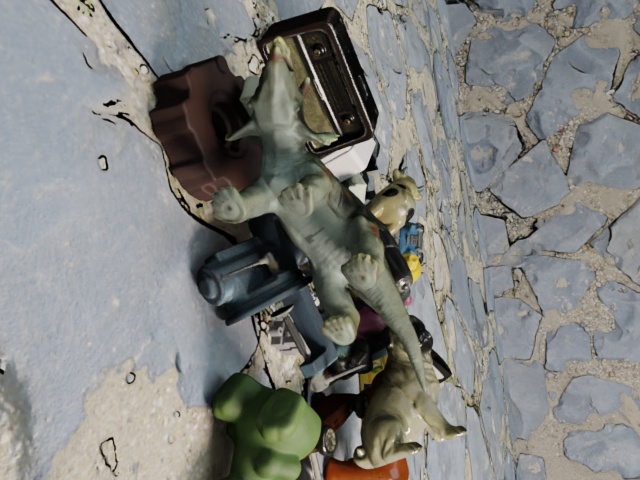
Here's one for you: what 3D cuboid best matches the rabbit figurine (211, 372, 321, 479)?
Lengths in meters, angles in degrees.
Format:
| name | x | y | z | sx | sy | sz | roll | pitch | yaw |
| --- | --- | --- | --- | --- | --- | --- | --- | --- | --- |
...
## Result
| name | x | y | z | sx | sy | sz | roll | pitch | yaw |
| --- | --- | --- | --- | --- | --- | --- | --- | --- | --- |
| rabbit figurine | -0.079 | 0.261 | 0.611 | 0.170 | 0.121 | 0.158 | -59 | 143 | -29 |

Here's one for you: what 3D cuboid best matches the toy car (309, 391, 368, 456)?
| name | x | y | z | sx | sy | sz | roll | pitch | yaw |
| --- | --- | --- | --- | --- | --- | --- | --- | --- | --- |
| toy car | 0.005 | 0.263 | 0.775 | 0.202 | 0.089 | 0.053 | -4 | 85 | -66 |

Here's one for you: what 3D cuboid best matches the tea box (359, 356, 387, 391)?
| name | x | y | z | sx | sy | sz | roll | pitch | yaw |
| --- | --- | --- | --- | --- | --- | --- | --- | --- | --- |
| tea box | 0.125 | 0.293 | 1.041 | 0.098 | 0.068 | 0.169 | 22 | 63 | -62 |

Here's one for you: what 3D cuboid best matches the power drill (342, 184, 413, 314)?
| name | x | y | z | sx | sy | sz | roll | pitch | yaw |
| --- | --- | --- | --- | --- | --- | --- | --- | --- | --- |
| power drill | 0.077 | 0.033 | 0.801 | 0.232 | 0.086 | 0.207 | 54 | 1 | 37 |

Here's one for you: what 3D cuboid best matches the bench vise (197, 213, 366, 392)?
| name | x | y | z | sx | sy | sz | roll | pitch | yaw |
| --- | --- | --- | --- | --- | --- | --- | --- | --- | --- |
| bench vise | -0.038 | 0.072 | 0.692 | 0.223 | 0.129 | 0.240 | -24 | 86 | -56 |

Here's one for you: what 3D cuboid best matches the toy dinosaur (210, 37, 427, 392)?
| name | x | y | z | sx | sy | sz | roll | pitch | yaw |
| --- | --- | --- | --- | --- | --- | --- | --- | --- | --- |
| toy dinosaur | 0.010 | -0.019 | 0.628 | 0.404 | 0.131 | 0.192 | 57 | 29 | -18 |

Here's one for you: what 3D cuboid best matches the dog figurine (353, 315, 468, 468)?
| name | x | y | z | sx | sy | sz | roll | pitch | yaw |
| --- | --- | --- | --- | --- | --- | --- | --- | --- | --- |
| dog figurine | 0.106 | 0.220 | 0.798 | 0.121 | 0.172 | 0.190 | 113 | -42 | -61 |

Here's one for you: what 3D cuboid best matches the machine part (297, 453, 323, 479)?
| name | x | y | z | sx | sy | sz | roll | pitch | yaw |
| --- | --- | --- | --- | --- | --- | --- | --- | --- | --- |
| machine part | -0.032 | 0.340 | 0.734 | 0.139 | 0.039 | 0.084 | -41 | 126 | -63 |

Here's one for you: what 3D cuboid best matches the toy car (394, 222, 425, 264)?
| name | x | y | z | sx | sy | sz | roll | pitch | yaw |
| --- | --- | --- | --- | --- | --- | --- | --- | --- | --- |
| toy car | 0.150 | 0.013 | 1.139 | 0.103 | 0.161 | 0.109 | 10 | 76 | -18 |

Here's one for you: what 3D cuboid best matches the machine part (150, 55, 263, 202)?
| name | x | y | z | sx | sy | sz | roll | pitch | yaw |
| --- | --- | --- | --- | --- | --- | --- | --- | --- | --- |
| machine part | -0.130 | -0.137 | 0.669 | 0.179 | 0.056 | 0.179 | 30 | 56 | -59 |

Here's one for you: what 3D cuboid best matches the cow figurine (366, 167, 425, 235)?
| name | x | y | z | sx | sy | sz | roll | pitch | yaw |
| --- | --- | --- | --- | --- | --- | --- | --- | --- | --- |
| cow figurine | 0.148 | -0.078 | 1.063 | 0.085 | 0.127 | 0.195 | 48 | 10 | -6 |

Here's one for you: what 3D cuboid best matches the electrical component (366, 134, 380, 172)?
| name | x | y | z | sx | sy | sz | roll | pitch | yaw |
| --- | --- | --- | --- | --- | --- | --- | --- | --- | --- |
| electrical component | 0.100 | -0.215 | 1.189 | 0.074 | 0.048 | 0.119 | 53 | 38 | -46 |

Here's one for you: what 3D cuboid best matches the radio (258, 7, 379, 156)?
| name | x | y | z | sx | sy | sz | roll | pitch | yaw |
| --- | --- | --- | --- | --- | --- | --- | --- | --- | --- |
| radio | 0.006 | -0.262 | 0.908 | 0.073 | 0.131 | 0.229 | -75 | 146 | -44 |

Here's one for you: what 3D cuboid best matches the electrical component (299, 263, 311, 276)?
| name | x | y | z | sx | sy | sz | roll | pitch | yaw |
| --- | --- | --- | --- | --- | --- | --- | --- | --- | --- |
| electrical component | -0.002 | -0.003 | 0.890 | 0.134 | 0.058 | 0.115 | 56 | 36 | -40 |

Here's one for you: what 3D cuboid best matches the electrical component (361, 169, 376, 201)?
| name | x | y | z | sx | sy | sz | roll | pitch | yaw |
| --- | --- | --- | --- | --- | --- | --- | --- | --- | --- |
| electrical component | 0.088 | -0.126 | 1.135 | 0.078 | 0.045 | 0.102 | -52 | 128 | -55 |

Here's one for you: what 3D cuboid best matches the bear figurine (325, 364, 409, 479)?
| name | x | y | z | sx | sy | sz | roll | pitch | yaw |
| --- | --- | --- | --- | --- | --- | --- | --- | --- | --- |
| bear figurine | 0.090 | 0.302 | 0.882 | 0.120 | 0.132 | 0.196 | 33 | 54 | -57 |

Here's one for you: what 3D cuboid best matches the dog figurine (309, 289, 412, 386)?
| name | x | y | z | sx | sy | sz | roll | pitch | yaw |
| --- | --- | --- | --- | --- | --- | --- | --- | --- | --- |
| dog figurine | 0.054 | 0.159 | 0.912 | 0.219 | 0.192 | 0.108 | -25 | 110 | -29 |

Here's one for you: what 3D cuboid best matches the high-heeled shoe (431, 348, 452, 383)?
| name | x | y | z | sx | sy | sz | roll | pitch | yaw |
| --- | --- | --- | --- | --- | --- | --- | --- | --- | --- |
| high-heeled shoe | 0.189 | 0.183 | 1.123 | 0.086 | 0.145 | 0.248 | -14 | 96 | -66 |
